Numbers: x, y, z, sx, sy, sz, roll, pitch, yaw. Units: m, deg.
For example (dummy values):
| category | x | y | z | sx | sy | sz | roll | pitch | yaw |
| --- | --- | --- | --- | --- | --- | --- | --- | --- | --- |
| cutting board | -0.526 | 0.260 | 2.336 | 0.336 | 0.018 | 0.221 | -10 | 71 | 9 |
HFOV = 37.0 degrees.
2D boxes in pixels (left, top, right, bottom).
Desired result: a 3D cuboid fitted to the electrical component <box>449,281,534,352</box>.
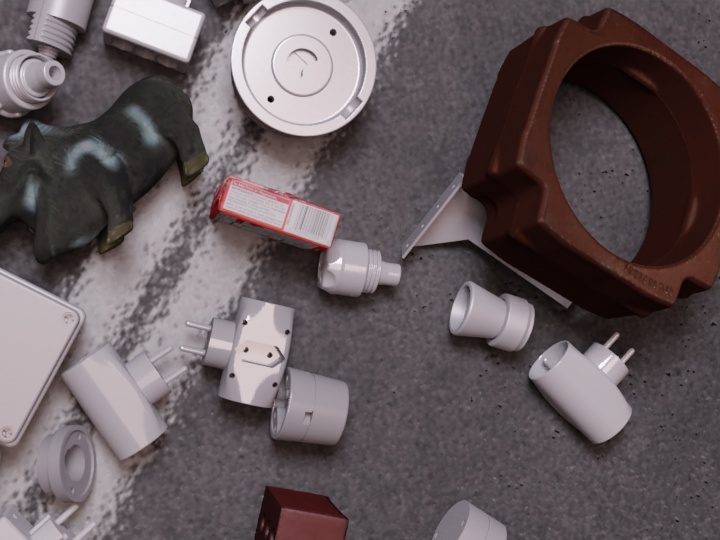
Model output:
| category | x | y | z | sx | sy | sz | roll | pitch | yaw |
| --- | --- | --- | --- | --- | --- | --- | --- | --- | --- |
| electrical component | 0.105 | 0.038 | 0.855 | 0.055 | 0.045 | 0.045 | 18 | 86 | -12 |

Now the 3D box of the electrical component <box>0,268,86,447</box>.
| category | x | y | z | sx | sy | sz | roll | pitch | yaw |
| --- | --- | --- | --- | --- | --- | --- | --- | --- | --- |
| electrical component | -0.268 | 0.053 | 0.766 | 0.109 | 0.056 | 0.108 | 28 | 84 | -11 |

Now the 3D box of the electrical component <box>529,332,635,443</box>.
| category | x | y | z | sx | sy | sz | roll | pitch | yaw |
| --- | --- | --- | --- | --- | --- | --- | --- | --- | --- |
| electrical component | 0.191 | 0.086 | 0.875 | 0.077 | 0.043 | 0.079 | 45 | 81 | -9 |

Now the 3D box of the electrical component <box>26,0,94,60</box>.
| category | x | y | z | sx | sy | sz | roll | pitch | yaw |
| --- | --- | --- | --- | --- | --- | --- | --- | --- | --- |
| electrical component | -0.219 | -0.190 | 0.784 | 0.043 | 0.043 | 0.081 | 15 | 87 | -12 |

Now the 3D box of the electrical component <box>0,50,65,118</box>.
| category | x | y | z | sx | sy | sz | roll | pitch | yaw |
| --- | --- | --- | --- | --- | --- | --- | --- | --- | --- |
| electrical component | -0.233 | -0.134 | 0.757 | 0.048 | 0.062 | 0.048 | 4 | 84 | -51 |

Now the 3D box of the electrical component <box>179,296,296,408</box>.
| category | x | y | z | sx | sy | sz | roll | pitch | yaw |
| --- | --- | --- | --- | --- | --- | --- | --- | --- | --- |
| electrical component | -0.095 | 0.058 | 0.811 | 0.079 | 0.043 | 0.077 | 14 | 87 | -12 |

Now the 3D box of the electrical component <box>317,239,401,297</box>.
| category | x | y | z | sx | sy | sz | roll | pitch | yaw |
| --- | --- | --- | --- | --- | --- | --- | --- | --- | --- |
| electrical component | 0.000 | 0.000 | 0.833 | 0.062 | 0.043 | 0.043 | 8 | 88 | -13 |

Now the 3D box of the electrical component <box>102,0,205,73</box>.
| category | x | y | z | sx | sy | sz | roll | pitch | yaw |
| --- | --- | --- | --- | --- | --- | --- | --- | --- | --- |
| electrical component | -0.147 | -0.196 | 0.798 | 0.066 | 0.047 | 0.076 | 20 | 86 | -12 |

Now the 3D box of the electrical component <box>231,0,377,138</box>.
| category | x | y | z | sx | sy | sz | roll | pitch | yaw |
| --- | --- | --- | --- | --- | --- | --- | --- | --- | --- |
| electrical component | -0.047 | -0.151 | 0.814 | 0.108 | 0.060 | 0.108 | 0 | 90 | -13 |

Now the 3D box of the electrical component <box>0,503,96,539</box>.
| category | x | y | z | sx | sy | sz | roll | pitch | yaw |
| --- | --- | --- | --- | --- | --- | --- | --- | --- | --- |
| electrical component | -0.227 | 0.203 | 0.779 | 0.076 | 0.047 | 0.083 | -43 | 98 | -10 |

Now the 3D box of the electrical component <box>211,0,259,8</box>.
| category | x | y | z | sx | sy | sz | roll | pitch | yaw |
| --- | --- | --- | --- | --- | --- | --- | --- | --- | --- |
| electrical component | -0.078 | -0.239 | 0.812 | 0.089 | 0.050 | 0.055 | -30 | 96 | -11 |

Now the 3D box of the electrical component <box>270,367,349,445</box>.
| category | x | y | z | sx | sy | sz | roll | pitch | yaw |
| --- | --- | --- | --- | --- | --- | --- | --- | --- | --- |
| electrical component | -0.038 | 0.105 | 0.819 | 0.047 | 0.055 | 0.055 | 13 | 87 | -16 |

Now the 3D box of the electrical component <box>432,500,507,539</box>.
| category | x | y | z | sx | sy | sz | roll | pitch | yaw |
| --- | --- | --- | --- | --- | --- | --- | --- | --- | --- |
| electrical component | 0.048 | 0.240 | 0.838 | 0.074 | 0.052 | 0.138 | 34 | 83 | -10 |

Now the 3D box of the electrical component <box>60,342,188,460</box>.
| category | x | y | z | sx | sy | sz | roll | pitch | yaw |
| --- | --- | --- | --- | --- | --- | --- | --- | --- | --- |
| electrical component | -0.166 | 0.086 | 0.795 | 0.079 | 0.044 | 0.077 | -34 | 97 | -11 |
